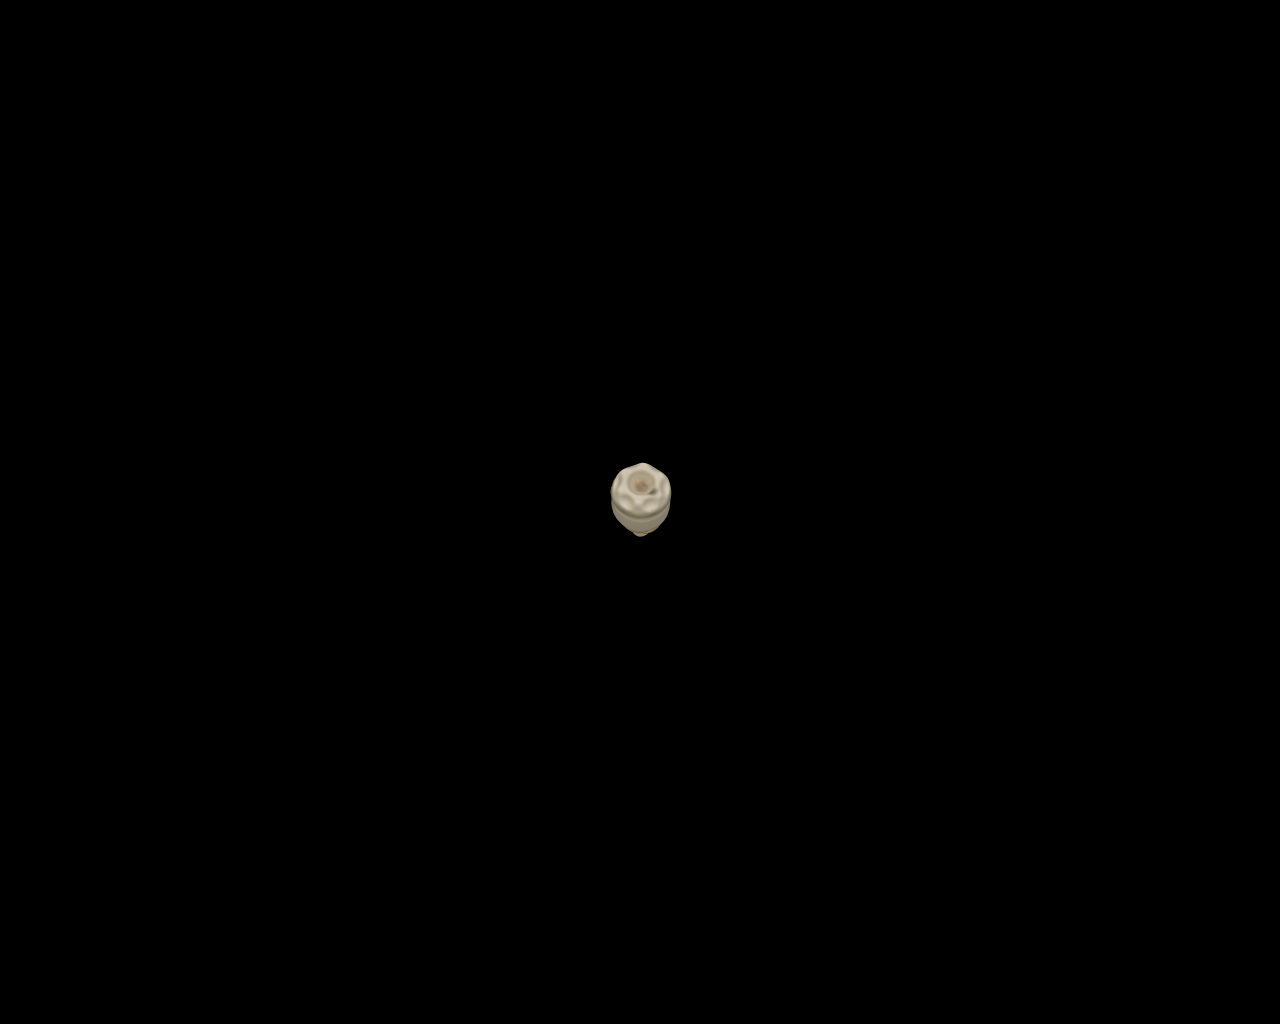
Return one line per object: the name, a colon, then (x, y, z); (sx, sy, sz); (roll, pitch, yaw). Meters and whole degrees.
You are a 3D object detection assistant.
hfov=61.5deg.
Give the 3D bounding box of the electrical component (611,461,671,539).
electrical component: (0.001, -0.003, 0.650); (0.035, 0.035, 0.061); (0, -30, 0)
